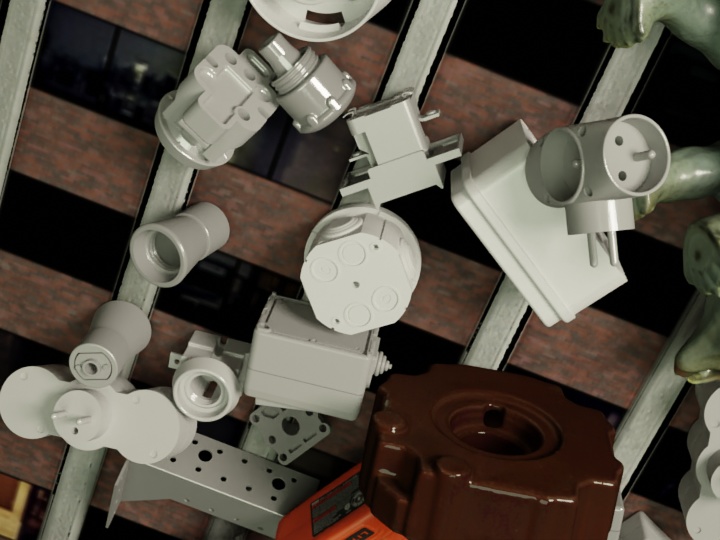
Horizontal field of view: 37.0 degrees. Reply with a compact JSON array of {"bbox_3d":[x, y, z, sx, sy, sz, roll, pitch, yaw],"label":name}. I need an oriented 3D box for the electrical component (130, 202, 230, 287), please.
[{"bbox_3d":[-0.117,-0.020,0.718,0.044,0.065,0.044,11,116,23],"label":"electrical component"}]

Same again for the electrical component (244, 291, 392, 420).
[{"bbox_3d":[-0.027,0.064,0.746,0.096,0.061,0.061,13,114,1],"label":"electrical component"}]

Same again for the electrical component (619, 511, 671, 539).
[{"bbox_3d":[0.192,0.233,0.784,0.083,0.075,0.047,-41,103,20],"label":"electrical component"}]

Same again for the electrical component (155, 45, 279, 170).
[{"bbox_3d":[-0.093,-0.100,0.681,0.058,0.078,0.057,44,130,-13],"label":"electrical component"}]

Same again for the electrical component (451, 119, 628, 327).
[{"bbox_3d":[0.111,-0.029,0.681,0.057,0.078,0.113,-35,105,16],"label":"electrical component"}]

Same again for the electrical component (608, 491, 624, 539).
[{"bbox_3d":[0.151,0.188,0.785,0.066,0.047,0.076,6,113,4],"label":"electrical component"}]

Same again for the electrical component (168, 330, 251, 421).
[{"bbox_3d":[-0.106,0.076,0.763,0.066,0.055,0.048,14,114,1],"label":"electrical component"}]

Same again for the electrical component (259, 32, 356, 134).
[{"bbox_3d":[-0.037,-0.120,0.672,0.048,0.048,0.062,-36,113,19],"label":"electrical component"}]

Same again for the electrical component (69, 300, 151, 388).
[{"bbox_3d":[-0.178,0.054,0.758,0.044,0.065,0.044,3,113,7],"label":"electrical component"}]

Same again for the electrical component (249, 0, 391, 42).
[{"bbox_3d":[-0.022,-0.190,0.649,0.099,0.064,0.099,9,125,13],"label":"electrical component"}]

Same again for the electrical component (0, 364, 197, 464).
[{"bbox_3d":[-0.192,0.102,0.761,0.138,0.074,0.052,10,90,11],"label":"electrical component"}]

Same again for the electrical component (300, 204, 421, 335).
[{"bbox_3d":[0.000,0.000,0.721,0.080,0.051,0.080,2,113,6],"label":"electrical component"}]

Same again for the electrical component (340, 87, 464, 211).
[{"bbox_3d":[0.023,-0.080,0.690,0.081,0.042,0.063,-19,106,13],"label":"electrical component"}]

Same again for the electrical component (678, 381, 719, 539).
[{"bbox_3d":[0.256,0.135,0.735,0.052,0.073,0.138,4,113,5],"label":"electrical component"}]

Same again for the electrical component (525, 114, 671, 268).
[{"bbox_3d":[0.131,-0.041,0.595,0.044,0.077,0.079,-6,91,-23],"label":"electrical component"}]
